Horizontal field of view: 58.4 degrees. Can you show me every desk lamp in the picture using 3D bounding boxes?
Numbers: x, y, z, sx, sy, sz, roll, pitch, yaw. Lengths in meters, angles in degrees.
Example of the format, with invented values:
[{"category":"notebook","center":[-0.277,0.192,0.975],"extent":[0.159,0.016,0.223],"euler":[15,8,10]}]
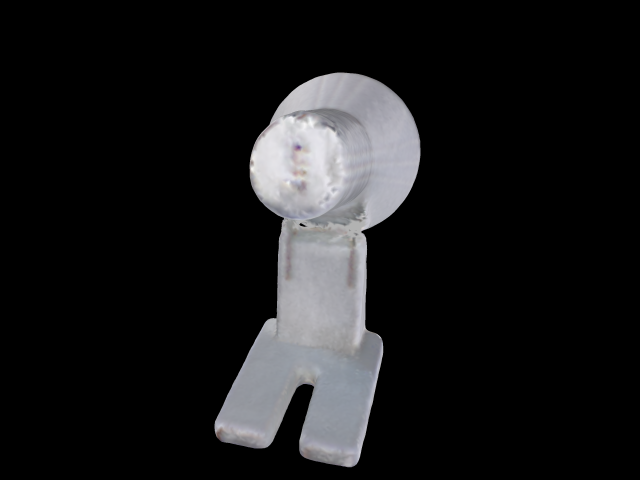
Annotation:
[{"category":"desk lamp","center":[0.004,0.001,0.400],"extent":[0.117,0.214,0.203],"euler":[5,28,10]}]
